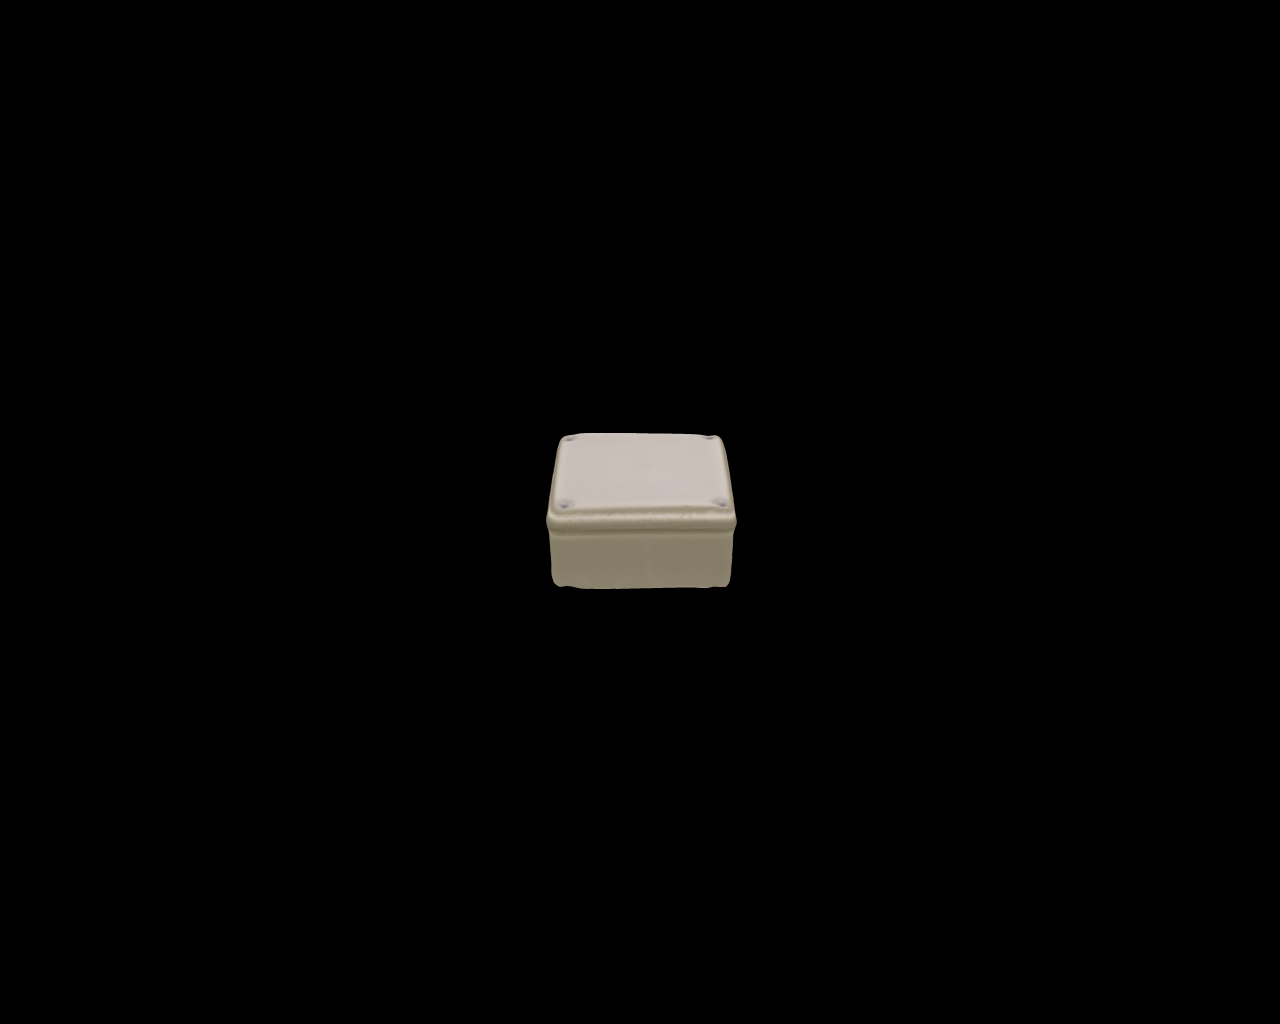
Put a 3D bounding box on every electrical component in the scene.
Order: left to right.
[{"bbox_3d":[0.001,-0.003,0.650,0.109,0.056,0.109,0,29,0],"label":"electrical component"}]
